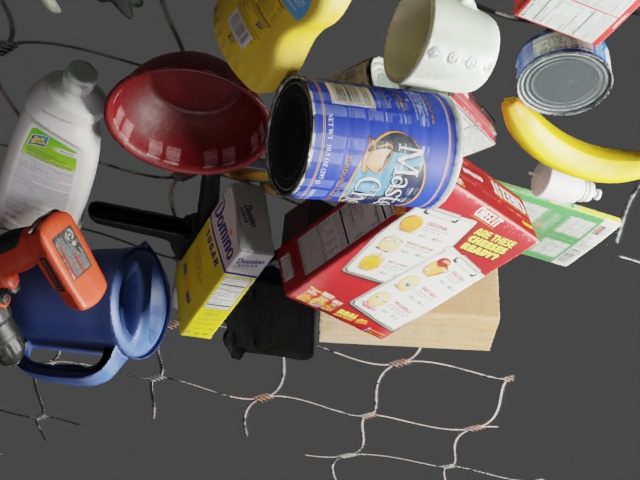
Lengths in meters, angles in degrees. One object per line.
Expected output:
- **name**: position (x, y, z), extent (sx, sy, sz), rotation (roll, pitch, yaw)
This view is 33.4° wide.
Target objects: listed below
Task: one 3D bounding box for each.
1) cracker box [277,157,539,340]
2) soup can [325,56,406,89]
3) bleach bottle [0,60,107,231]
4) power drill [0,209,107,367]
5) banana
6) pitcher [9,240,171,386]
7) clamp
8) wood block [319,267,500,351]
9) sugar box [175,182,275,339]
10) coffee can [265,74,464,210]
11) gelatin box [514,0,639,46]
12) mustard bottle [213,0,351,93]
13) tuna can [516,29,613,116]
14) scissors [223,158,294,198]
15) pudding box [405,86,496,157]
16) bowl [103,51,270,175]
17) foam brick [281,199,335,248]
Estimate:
- **cracker box**: position (0.087, 0.004, 1.094), extent (0.214, 0.072, 0.164), rotation (-36, 139, 26)
- **soup can**: position (0.024, -0.124, 1.008), extent (0.102, 0.068, 0.068), rotation (-21, 140, 31)
- **bleach bottle**: position (-0.265, -0.091, 1.094), extent (0.102, 0.068, 0.251), rotation (19, 142, -17)
- **power drill**: position (-0.324, 0.050, 1.149), extent (0.188, 0.057, 0.184), rotation (-12, 115, 29)
- **banana**: position (0.258, -0.094, 1.063), extent (0.197, 0.037, 0.070), rotation (13, 127, -16)
- **pitcher**: position (-0.314, 0.083, 1.275), extent (0.243, 0.145, 0.149), rotation (-1, -168, 22)
- **clamp**: position (-0.135, -0.018, 1.215), extent (0.165, 0.036, 0.209), rotation (-23, 142, 26)
- **wood block**: position (0.104, 0.070, 1.276), extent (0.206, 0.091, 0.090), rotation (3, 148, 1)
- **sugar box**: position (-0.108, 0.025, 1.166), extent (0.048, 0.093, 0.176), rotation (8, 142, -24)
- **coffee can**: position (0.036, -0.082, 0.907), extent (0.140, 0.103, 0.103), rotation (4, 149, -24)
- **gelatin box**: position (0.218, -0.208, 0.895), extent (0.089, 0.030, 0.073), rotation (16, 146, -18)
- **mustard bottle**: position (-0.018, -0.209, 0.859), extent (0.058, 0.096, 0.192), rotation (-11, 159, -37)
- **tuna can**: position (0.222, -0.153, 0.973), extent (0.086, 0.033, 0.086), rotation (3, 147, 2)
- **scissors**: position (-0.011, -0.064, 1.099), extent (0.202, 0.016, 0.096), rotation (5, 163, 34)
- **pudding box**: position (0.103, -0.111, 1.047), extent (0.114, 0.039, 0.090), rotation (-21, 140, 30)
- **bowl**: position (-0.123, -0.130, 1.024), extent (0.162, 0.055, 0.162), rotation (3, 147, 2)
- **foam brick**: position (-0.008, 0.001, 1.194), extent (0.052, 0.078, 0.051), rotation (26, 142, -31)
